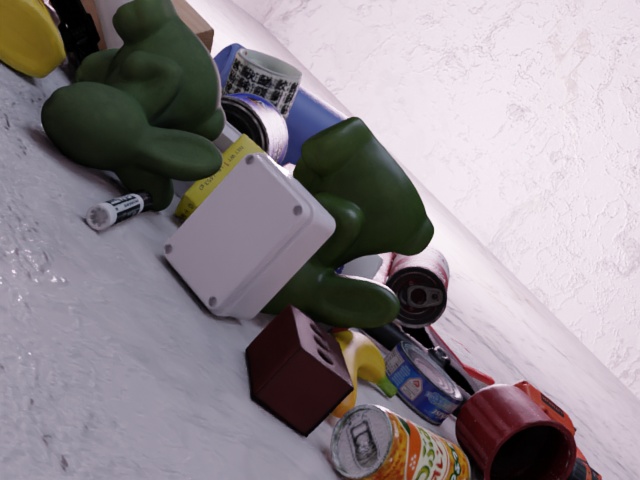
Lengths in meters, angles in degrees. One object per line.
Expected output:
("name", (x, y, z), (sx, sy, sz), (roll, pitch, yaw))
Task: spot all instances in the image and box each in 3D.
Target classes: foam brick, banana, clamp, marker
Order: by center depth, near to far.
("foam brick", (-0.016, 0.091, 0.758), (0.053, 0.051, 0.078), (39, 11, -19))
("marker", (-0.151, -0.024, 0.819), (0.020, 0.020, 0.121), (42, 10, -1))
("banana", (0.027, 0.107, 0.894), (0.070, 0.037, 0.197), (44, 10, 13))
("clamp", (-0.248, -0.219, 1.079), (0.210, 0.036, 0.164), (-125, -165, -67))
("clamp", (0.109, 0.128, 1.128), (0.120, 0.039, 0.172), (5, 36, -49))

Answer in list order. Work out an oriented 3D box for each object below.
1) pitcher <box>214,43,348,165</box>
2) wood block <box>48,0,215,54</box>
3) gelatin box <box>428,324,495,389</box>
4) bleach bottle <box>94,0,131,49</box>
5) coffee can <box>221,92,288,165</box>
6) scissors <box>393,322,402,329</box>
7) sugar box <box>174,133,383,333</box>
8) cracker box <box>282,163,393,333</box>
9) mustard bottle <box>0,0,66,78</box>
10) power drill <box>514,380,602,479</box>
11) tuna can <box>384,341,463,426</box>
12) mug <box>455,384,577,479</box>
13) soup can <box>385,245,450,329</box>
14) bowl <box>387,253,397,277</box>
("pitcher", (-0.055, -0.165, 1.475), (0.242, 0.145, 0.149), (35, -20, -21))
("wood block", (-0.222, -0.261, 1.241), (0.090, 0.091, 0.206), (-25, 60, -33))
("gelatin box", (0.158, 0.142, 1.273), (0.073, 0.030, 0.089), (30, 15, -46))
("bleach bottle", (-0.201, -0.248, 1.081), (0.102, 0.068, 0.251), (-113, -174, -77))
("coffee can", (-0.094, -0.104, 1.134), (0.103, 0.103, 0.140), (42, 10, -1))
("scissors", (0.123, 0.130, 1.222), (0.202, 0.016, 0.096), (46, 14, 20))
("sugar box", (-0.035, -0.003, 0.961), (0.176, 0.093, 0.048), (40, -30, -1))
("cracker box", (-0.007, 0.001, 1.110), (0.164, 0.072, 0.213), (42, 11, -1))
("mustard bottle", (-0.292, -0.224, 1.000), (0.096, 0.058, 0.192), (45, 6, -35))
("power drill", (0.260, 0.237, 1.195), (0.184, 0.057, 0.188), (42, 12, -24))
("tuna can", (0.099, 0.139, 1.047), (0.086, 0.034, 0.086), (41, 10, -9))
("mug", (0.181, 0.197, 1.000), (0.081, 0.093, 0.117), (-129, -161, -61))
("soup can", (0.106, 0.048, 1.154), (0.068, 0.069, 0.102), (42, 16, -3))
("bowl", (0.036, 0.000, 1.331), (0.162, 0.055, 0.162), (41, 10, -9))
